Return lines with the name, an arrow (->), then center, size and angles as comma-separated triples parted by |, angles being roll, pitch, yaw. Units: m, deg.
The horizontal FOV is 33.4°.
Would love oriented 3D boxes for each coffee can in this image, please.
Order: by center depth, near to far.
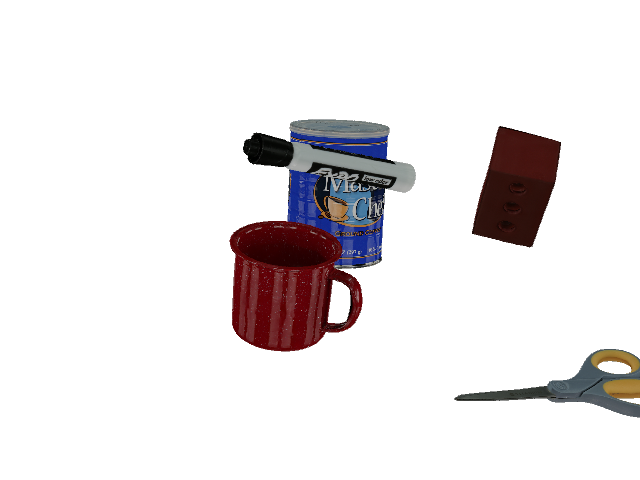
coffee can -> 0.017, -0.051, 1.111 | 0.103, 0.140, 0.103 | 2, 13, -1

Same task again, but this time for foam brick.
foam brick -> 0.158, -0.043, 0.864 | 0.053, 0.051, 0.078 | 14, -41, 7

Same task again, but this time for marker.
marker -> 0.007, -0.047, 0.655 | 0.120, 0.020, 0.020 | 9, -5, -34

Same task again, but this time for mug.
mug -> -0.020, 0.042, 0.886 | 0.117, 0.081, 0.093 | 14, 26, 17

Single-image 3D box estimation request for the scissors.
scissors -> 0.211, 0.120, 0.931 | 0.201, 0.016, 0.096 | 6, 28, -4
